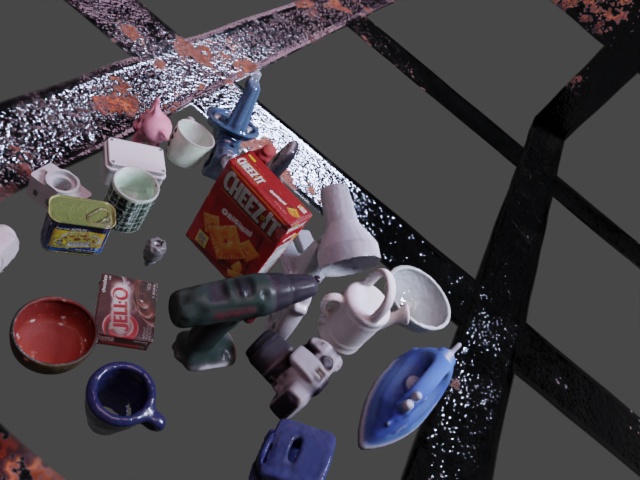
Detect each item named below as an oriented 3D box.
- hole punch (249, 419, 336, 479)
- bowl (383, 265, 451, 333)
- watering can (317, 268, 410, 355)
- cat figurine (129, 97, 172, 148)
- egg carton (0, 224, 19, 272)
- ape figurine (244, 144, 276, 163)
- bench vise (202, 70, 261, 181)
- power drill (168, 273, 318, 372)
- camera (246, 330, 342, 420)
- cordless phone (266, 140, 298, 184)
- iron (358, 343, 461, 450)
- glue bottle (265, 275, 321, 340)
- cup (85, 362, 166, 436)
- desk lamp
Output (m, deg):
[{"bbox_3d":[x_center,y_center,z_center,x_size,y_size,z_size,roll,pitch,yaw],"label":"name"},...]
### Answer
[{"bbox_3d":[-0.041,0.333,0.872,0.101,0.091,0.109,34,39,-7],"label":"hole punch"},{"bbox_3d":[0.200,0.142,1.259,0.168,0.074,0.167,22,42,-21],"label":"bowl"},{"bbox_3d":[0.090,0.129,1.090,0.173,0.193,0.100,-1,53,-39],"label":"watering can"},{"bbox_3d":[-0.336,-0.234,1.159,0.067,0.117,0.127,15,45,-27],"label":"cat figurine"},{"bbox_3d":[-0.508,0.024,0.814,0.107,0.069,0.150,29,40,-13],"label":"egg carton"},{"bbox_3d":[-0.130,-0.181,1.292,0.077,0.092,0.076,48,40,10],"label":"ape figurine"},{"bbox_3d":[-0.168,-0.236,1.213,0.122,0.219,0.207,4,50,-35],"label":"bench vise"},{"bbox_3d":[-0.138,0.123,0.903,0.230,0.208,0.075,-1,53,-39],"label":"power drill"},{"bbox_3d":[-0.047,0.207,0.980,0.137,0.100,0.143,45,39,6],"label":"camera"},{"bbox_3d":[-0.110,-0.115,1.170,0.094,0.184,0.147,26,41,-16],"label":"cordless phone"},{"bbox_3d":[0.174,0.280,1.054,0.118,0.141,0.259,46,39,8],"label":"iron"},{"bbox_3d":[-0.045,0.116,1.012,0.037,0.173,0.078,22,42,-21],"label":"glue bottle"},{"bbox_3d":[-0.270,0.234,0.782,0.118,0.094,0.092,37,39,-3],"label":"cup"},{"bbox_3d":[0.010,0.004,1.130,0.118,0.213,0.203,2,52,-37],"label":"desk lamp"}]
